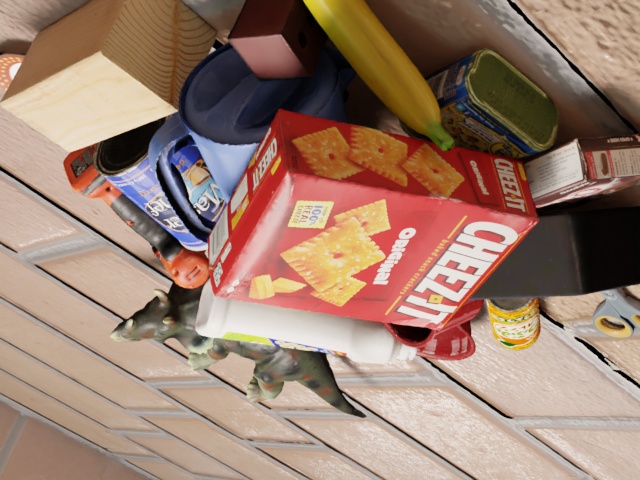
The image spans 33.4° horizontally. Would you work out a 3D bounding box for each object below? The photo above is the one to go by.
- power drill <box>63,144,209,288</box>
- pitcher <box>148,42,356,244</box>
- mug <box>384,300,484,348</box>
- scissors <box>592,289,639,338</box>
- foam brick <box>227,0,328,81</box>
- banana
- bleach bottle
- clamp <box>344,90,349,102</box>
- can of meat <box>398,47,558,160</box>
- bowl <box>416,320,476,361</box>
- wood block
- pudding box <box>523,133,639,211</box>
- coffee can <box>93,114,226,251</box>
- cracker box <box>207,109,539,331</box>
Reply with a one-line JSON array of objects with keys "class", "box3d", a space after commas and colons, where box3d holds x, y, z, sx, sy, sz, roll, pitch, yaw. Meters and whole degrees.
[{"class": "power drill", "box3d": [-0.210, -0.038, 1.234, 0.187, 0.057, 0.185, 45, 179, -29]}, {"class": "pitcher", "box3d": [-0.035, -0.048, 0.934, 0.149, 0.145, 0.243, 11, 144, 24]}, {"class": "mug", "box3d": [0.114, 0.046, 1.125, 0.093, 0.081, 0.117, -30, 81, 54]}, {"class": "scissors", "box3d": [0.289, 0.057, 1.099, 0.201, 0.016, 0.096, 35, 153, -25]}, {"class": "foam brick", "box3d": [-0.026, -0.168, 0.823, 0.051, 0.078, 0.053, 1, 148, 33]}, {"class": "banana", "box3d": [0.036, -0.151, 0.798, 0.197, 0.037, 0.070, 49, 173, -14]}, {"class": "bleach bottle", "box3d": [-0.008, 0.097, 1.201, 0.250, 0.068, 0.103, 13, 167, -14]}, {"class": "clamp", "box3d": [-0.035, -0.111, 1.002, 0.172, 0.039, 0.120, 14, 142, 16]}, {"class": "can of meat", "box3d": [0.128, -0.101, 0.858, 0.102, 0.057, 0.084, 33, 152, -24]}, {"class": "bowl", "box3d": [0.113, 0.082, 1.255, 0.162, 0.055, 0.162, 19, 156, 8]}, {"class": "wood block", "box3d": [-0.199, -0.157, 0.982, 0.090, 0.090, 0.207, 36, 152, -30]}, {"class": "pudding box", "box3d": [0.207, -0.052, 0.863, 0.089, 0.039, 0.114, -8, 169, -29]}, {"class": "coffee can", "box3d": [-0.150, -0.068, 1.109, 0.103, 0.102, 0.140, 0, 148, 41]}, {"class": "cracker box", "box3d": [0.037, -0.007, 0.844, 0.213, 0.072, 0.164, 10, 140, -22]}]
